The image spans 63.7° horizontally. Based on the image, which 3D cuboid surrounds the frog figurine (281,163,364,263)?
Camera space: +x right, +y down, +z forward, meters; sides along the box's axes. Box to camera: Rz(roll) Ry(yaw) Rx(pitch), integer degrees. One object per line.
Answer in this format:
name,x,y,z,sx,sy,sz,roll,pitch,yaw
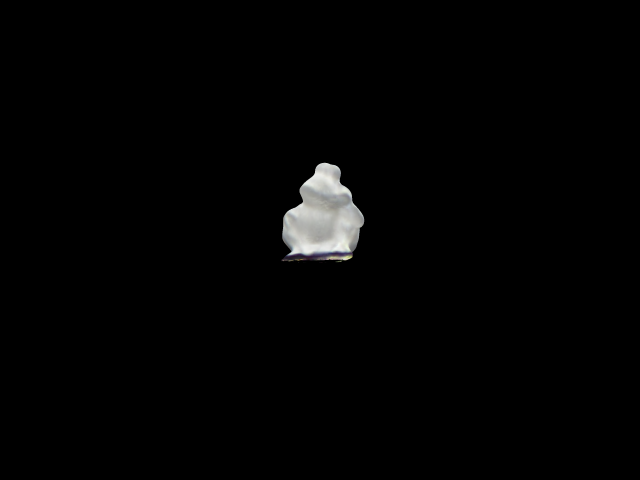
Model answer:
frog figurine,0.003,-0.043,0.850,0.137,0.161,0.122,-5,-10,31
